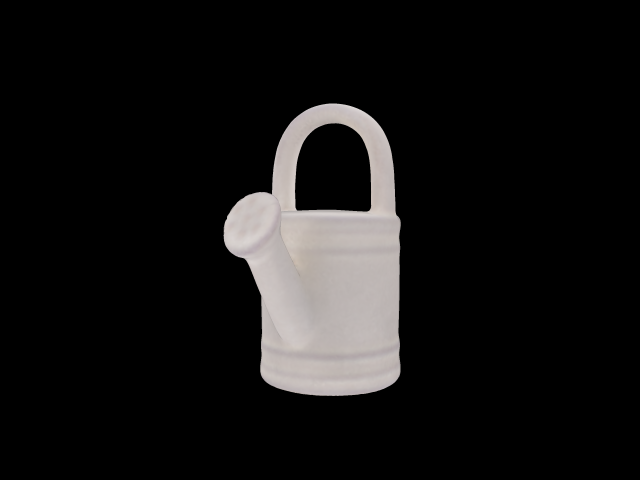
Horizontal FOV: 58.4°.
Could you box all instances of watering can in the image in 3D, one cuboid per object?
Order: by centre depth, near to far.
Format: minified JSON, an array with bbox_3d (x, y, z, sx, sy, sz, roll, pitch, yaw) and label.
[{"bbox_3d":[0.006,0.001,0.399,0.100,0.194,0.173,1,3,11],"label":"watering can"}]
